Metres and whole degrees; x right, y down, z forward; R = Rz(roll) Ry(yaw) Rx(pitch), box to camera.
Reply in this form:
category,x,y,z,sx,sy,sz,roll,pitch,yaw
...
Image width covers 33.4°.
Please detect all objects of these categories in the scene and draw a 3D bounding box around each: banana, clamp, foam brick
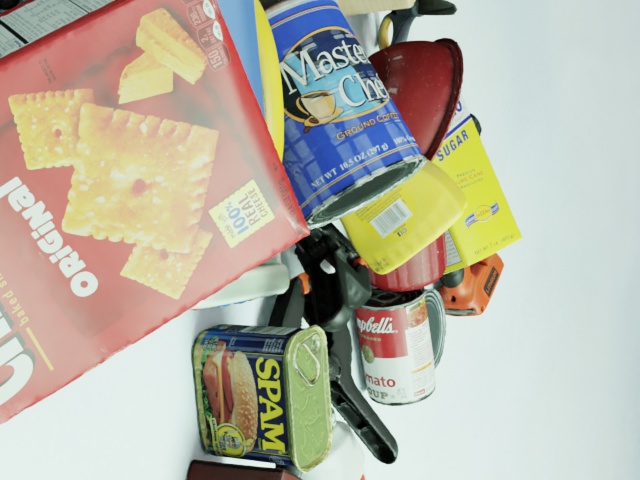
category,x,y,z,sx,sy,sz,roll,pitch,yaw
banana,-0.052,-0.095,0.723,0.037,0.070,0.198,-18,108,-31
clamp,-0.008,0.113,0.851,0.120,0.039,0.171,-11,75,-49
clamp,-0.006,0.001,0.858,0.164,0.036,0.209,59,10,11
foam brick,-0.053,0.192,0.766,0.053,0.078,0.051,44,51,-53

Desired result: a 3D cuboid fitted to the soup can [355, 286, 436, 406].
category,x,y,z,sx,sy,sz,roll,pitch,yaw
soup can,0.071,0.097,1.008,0.068,0.069,0.102,-38,124,-56

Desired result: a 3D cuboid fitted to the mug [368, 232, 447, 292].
category,x,y,z,sx,sy,sz,roll,pitch,yaw
mug,0.072,-0.011,1.002,0.117,0.093,0.081,-115,-166,-61

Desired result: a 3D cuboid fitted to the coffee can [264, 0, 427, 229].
category,x,y,z,sx,sy,sz,roll,pitch,yaw
coffee can,-0.001,-0.093,0.775,0.140,0.103,0.102,61,28,8

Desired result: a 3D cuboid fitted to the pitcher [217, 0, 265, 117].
category,x,y,z,sx,sy,sz,roll,pitch,yaw
pitcher,-0.096,-0.106,0.645,0.149,0.145,0.243,-31,122,-44

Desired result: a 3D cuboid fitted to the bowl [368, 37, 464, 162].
category,x,y,z,sx,sy,sz,roll,pitch,yaw
bowl,0.058,-0.113,0.935,0.055,0.162,0.162,22,66,-21

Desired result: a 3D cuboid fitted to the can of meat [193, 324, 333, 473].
category,x,y,z,sx,sy,sz,roll,pitch,yaw
can of meat,-0.042,0.112,0.778,0.057,0.084,0.102,-19,107,-60

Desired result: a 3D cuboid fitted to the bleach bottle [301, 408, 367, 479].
category,x,y,z,sx,sy,sz,roll,pitch,yaw
bleach bottle,0.012,0.259,0.908,0.102,0.068,0.251,-32,116,-58

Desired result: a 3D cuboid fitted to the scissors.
category,x,y,z,sx,sy,sz,roll,pitch,yaw
scissors,0.083,-0.194,0.964,0.202,0.016,0.096,-115,-153,-58

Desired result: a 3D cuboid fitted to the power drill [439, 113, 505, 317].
category,x,y,z,sx,sy,sz,roll,pitch,yaw
power drill,0.149,-0.025,1.167,0.184,0.057,0.187,-55,134,-41

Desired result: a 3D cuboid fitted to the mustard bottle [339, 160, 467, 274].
category,x,y,z,sx,sy,sz,roll,pitch,yaw
mustard bottle,0.025,-0.071,0.863,0.191,0.096,0.058,50,27,-4

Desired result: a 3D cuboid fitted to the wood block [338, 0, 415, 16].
category,x,y,z,sx,sy,sz,roll,pitch,yaw
wood block,0.019,-0.298,0.879,0.090,0.091,0.206,-64,142,-41

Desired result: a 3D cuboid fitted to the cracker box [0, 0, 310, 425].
category,x,y,z,sx,sy,sz,roll,pitch,yaw
cracker box,-0.127,-0.023,0.518,0.213,0.072,0.164,-32,125,-17

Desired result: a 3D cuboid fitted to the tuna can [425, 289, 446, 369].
category,x,y,z,sx,sy,sz,roll,pitch,yaw
tuna can,0.099,0.092,1.096,0.086,0.034,0.086,-2,92,-62

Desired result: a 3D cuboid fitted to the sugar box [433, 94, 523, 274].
category,x,y,z,sx,sy,sz,roll,pitch,yaw
sugar box,0.127,-0.065,1.050,0.093,0.048,0.176,-24,92,-41
